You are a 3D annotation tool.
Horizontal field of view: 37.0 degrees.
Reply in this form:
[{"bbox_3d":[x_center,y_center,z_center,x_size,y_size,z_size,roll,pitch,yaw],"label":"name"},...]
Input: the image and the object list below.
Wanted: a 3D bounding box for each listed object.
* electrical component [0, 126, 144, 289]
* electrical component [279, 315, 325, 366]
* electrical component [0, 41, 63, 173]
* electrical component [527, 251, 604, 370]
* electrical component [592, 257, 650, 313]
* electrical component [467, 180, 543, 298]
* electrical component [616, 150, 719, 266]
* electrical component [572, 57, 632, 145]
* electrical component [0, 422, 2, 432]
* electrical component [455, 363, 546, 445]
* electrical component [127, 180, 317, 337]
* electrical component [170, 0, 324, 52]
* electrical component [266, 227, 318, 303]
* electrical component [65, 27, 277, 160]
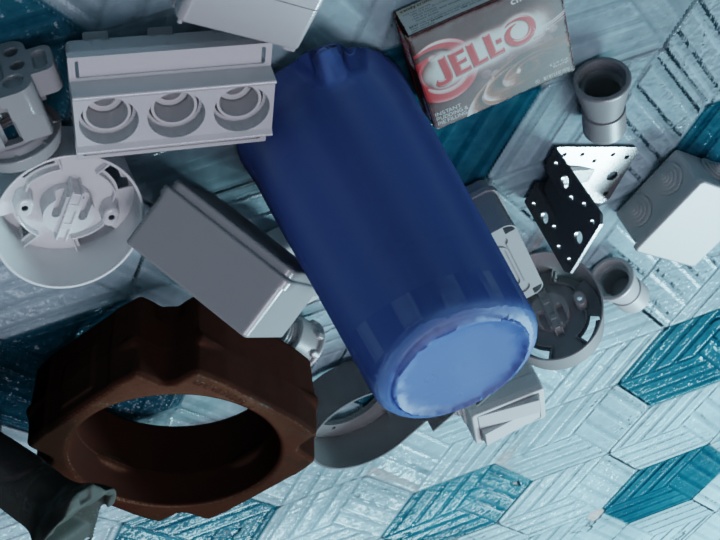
[{"bbox_3d":[-0.197,-0.044,0.719,0.099,0.064,0.099,-14,141,-12],"label":"electrical component"},{"bbox_3d":[-0.064,0.056,0.925,0.048,0.048,0.062,-40,133,19],"label":"electrical component"},{"bbox_3d":[-0.216,-0.097,0.654,0.078,0.058,0.057,-19,139,-7],"label":"electrical component"},{"bbox_3d":[0.176,0.040,0.991,0.099,0.099,0.064,-28,148,5],"label":"electrical component"},{"bbox_3d":[0.257,0.018,1.050,0.044,0.044,0.065,-38,145,17],"label":"electrical component"},{"bbox_3d":[0.100,-0.014,0.916,0.078,0.057,0.113,-29,142,6],"label":"electrical component"},{"bbox_3d":[0.294,-0.056,0.974,0.100,0.048,0.099,11,130,-37],"label":"electrical component"},{"bbox_3d":[0.191,-0.129,0.842,0.044,0.044,0.065,-24,147,0],"label":"electrical component"},{"bbox_3d":[-0.314,0.130,0.889,0.035,0.035,0.061,-4,135,-24],"label":"electrical component"},{"bbox_3d":[0.139,0.136,1.110,0.096,0.061,0.061,-21,142,-4],"label":"electrical component"},{"bbox_3d":[-0.091,-0.005,0.751,0.056,0.109,0.109,-53,171,3],"label":"electrical component"},{"bbox_3d":[-0.061,-0.177,0.635,0.096,0.061,0.061,7,133,-34],"label":"electrical component"},{"bbox_3d":[-0.072,0.006,0.851,0.057,0.058,0.078,-27,142,-1],"label":"electrical component"},{"bbox_3d":[-0.120,-0.115,0.674,0.121,0.063,0.078,-8,140,-16],"label":"electrical component"}]
